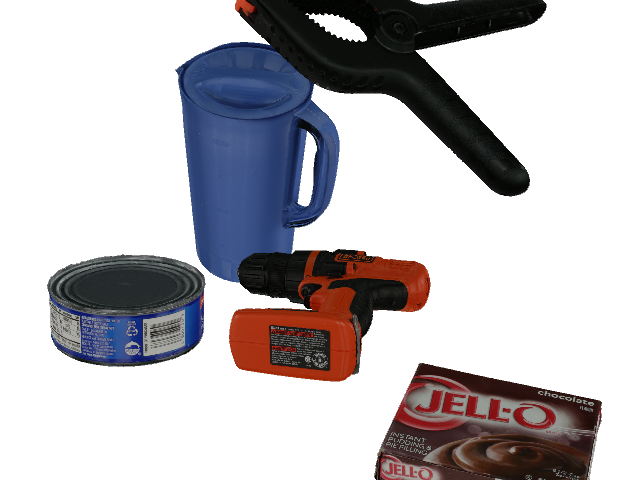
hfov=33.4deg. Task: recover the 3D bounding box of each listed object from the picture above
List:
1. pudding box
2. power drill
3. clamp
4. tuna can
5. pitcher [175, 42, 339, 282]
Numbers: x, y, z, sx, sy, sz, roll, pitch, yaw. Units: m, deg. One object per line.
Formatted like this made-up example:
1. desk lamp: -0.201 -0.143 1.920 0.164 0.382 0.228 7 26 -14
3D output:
1. pudding box: 0.097 0.117 0.605 0.113 0.039 0.090 12 31 15
2. power drill: -0.011 0.055 0.928 0.185 0.057 0.187 2 19 18
3. clamp: 0.048 -0.115 0.673 0.209 0.164 0.036 12 -33 -12
4. tuna can: -0.107 0.038 0.592 0.086 0.034 0.086 2 19 -1
5. pitcher: -0.070 -0.070 1.113 0.145 0.243 0.149 -8 44 -12
